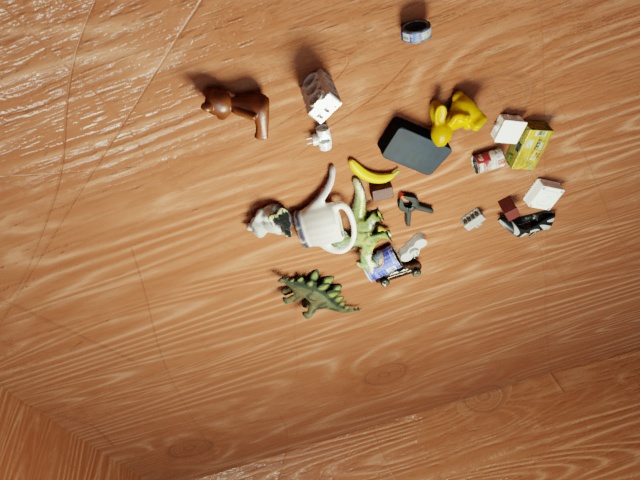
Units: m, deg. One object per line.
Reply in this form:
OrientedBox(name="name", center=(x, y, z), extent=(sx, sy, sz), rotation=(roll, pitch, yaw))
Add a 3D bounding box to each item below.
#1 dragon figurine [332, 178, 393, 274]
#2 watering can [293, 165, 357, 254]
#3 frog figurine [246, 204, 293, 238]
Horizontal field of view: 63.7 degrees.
OrientedBox(name="dragon figurine", center=(0.131, -0.037, 1.950), extent=(0.241, 0.125, 0.404), rotation=(-24, 117, 18))
OrientedBox(name="watering can", center=(0.006, -0.094, 1.858), extent=(0.224, 0.106, 0.341), rotation=(-13, 115, 10))
OrientedBox(name="frog figurine", center=(-0.182, -0.065, 1.860), extent=(0.159, 0.124, 0.136), rotation=(-5, 159, 46))
